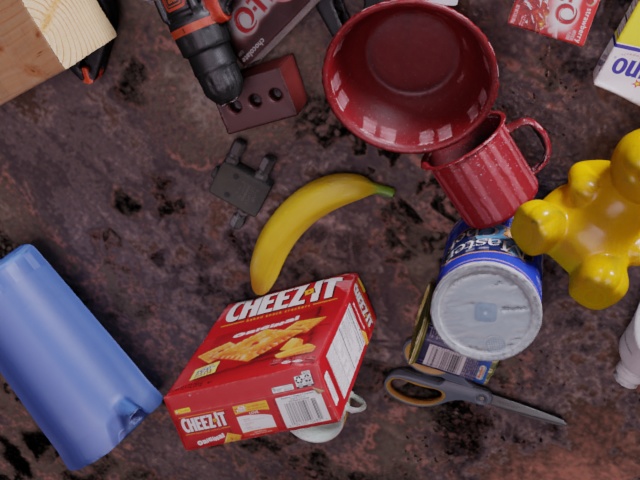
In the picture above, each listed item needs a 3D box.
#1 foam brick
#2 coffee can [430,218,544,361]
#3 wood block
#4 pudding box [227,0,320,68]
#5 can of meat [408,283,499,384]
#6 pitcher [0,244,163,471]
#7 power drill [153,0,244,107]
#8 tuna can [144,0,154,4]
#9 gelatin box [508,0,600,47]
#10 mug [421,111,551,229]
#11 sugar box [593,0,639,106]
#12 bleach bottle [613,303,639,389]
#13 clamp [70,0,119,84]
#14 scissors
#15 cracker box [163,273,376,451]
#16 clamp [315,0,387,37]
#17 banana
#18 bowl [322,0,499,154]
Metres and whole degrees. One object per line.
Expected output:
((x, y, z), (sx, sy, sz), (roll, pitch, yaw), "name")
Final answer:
((-0.059, -0.145, 1.063), (0.078, 0.051, 0.053), (-14, 110, 18), "foam brick")
((0.167, 0.040, 1.045), (0.103, 0.140, 0.103), (5, 115, 11), "coffee can")
((-0.317, -0.187, 1.056), (0.206, 0.090, 0.090), (-19, 110, 35), "wood block")
((-0.058, -0.235, 1.014), (0.090, 0.039, 0.114), (51, 124, 3), "pudding box")
((0.141, 0.098, 1.100), (0.084, 0.102, 0.057), (18, 118, 2), "can of meat")
((-0.305, 0.131, 1.213), (0.149, 0.145, 0.243), (-33, 100, 11), "pitcher")
((-0.065, -0.230, 0.962), (0.188, 0.057, 0.184), (-18, 102, 30), "power drill")
((-0.152, -0.275, 1.037), (0.086, 0.033, 0.086), (5, 115, 11), "tuna can")
((0.220, -0.230, 0.972), (0.073, 0.030, 0.089), (18, 117, 4), "gelatin box")
((0.167, -0.071, 1.027), (0.117, 0.093, 0.081), (-32, 109, 11), "mug")
((0.326, -0.201, 0.952), (0.093, 0.048, 0.176), (24, 116, 2), "sugar box")
((0.358, 0.043, 1.036), (0.068, 0.102, 0.251), (21, 123, -4), "bleach bottle")
((-0.246, -0.261, 1.061), (0.165, 0.036, 0.210), (-10, 113, 22), "clamp")
((0.171, 0.153, 1.165), (0.202, 0.016, 0.096), (4, 115, 11), "scissors")
((-0.044, 0.119, 1.089), (0.164, 0.213, 0.072), (-15, 108, 18), "cracker box")
((0.024, -0.264, 0.999), (0.120, 0.039, 0.172), (24, 120, 20), "clamp")
((-0.016, -0.015, 1.121), (0.198, 0.037, 0.069), (-36, 100, 25), "banana")
((0.085, -0.161, 0.993), (0.162, 0.055, 0.162), (5, 129, 6), "bowl")
